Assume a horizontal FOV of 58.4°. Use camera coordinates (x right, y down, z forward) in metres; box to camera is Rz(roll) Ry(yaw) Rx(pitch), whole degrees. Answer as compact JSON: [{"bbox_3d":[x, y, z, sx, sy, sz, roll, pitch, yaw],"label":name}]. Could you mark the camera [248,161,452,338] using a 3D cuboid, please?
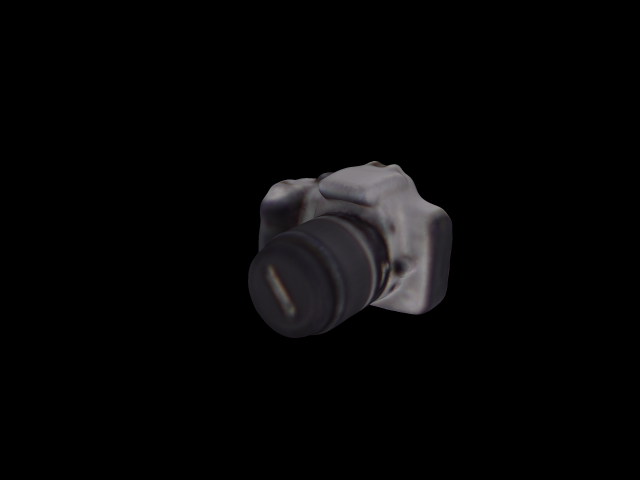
[{"bbox_3d":[0.004,0.001,0.400,0.142,0.101,0.137,14,24,34],"label":"camera"}]
